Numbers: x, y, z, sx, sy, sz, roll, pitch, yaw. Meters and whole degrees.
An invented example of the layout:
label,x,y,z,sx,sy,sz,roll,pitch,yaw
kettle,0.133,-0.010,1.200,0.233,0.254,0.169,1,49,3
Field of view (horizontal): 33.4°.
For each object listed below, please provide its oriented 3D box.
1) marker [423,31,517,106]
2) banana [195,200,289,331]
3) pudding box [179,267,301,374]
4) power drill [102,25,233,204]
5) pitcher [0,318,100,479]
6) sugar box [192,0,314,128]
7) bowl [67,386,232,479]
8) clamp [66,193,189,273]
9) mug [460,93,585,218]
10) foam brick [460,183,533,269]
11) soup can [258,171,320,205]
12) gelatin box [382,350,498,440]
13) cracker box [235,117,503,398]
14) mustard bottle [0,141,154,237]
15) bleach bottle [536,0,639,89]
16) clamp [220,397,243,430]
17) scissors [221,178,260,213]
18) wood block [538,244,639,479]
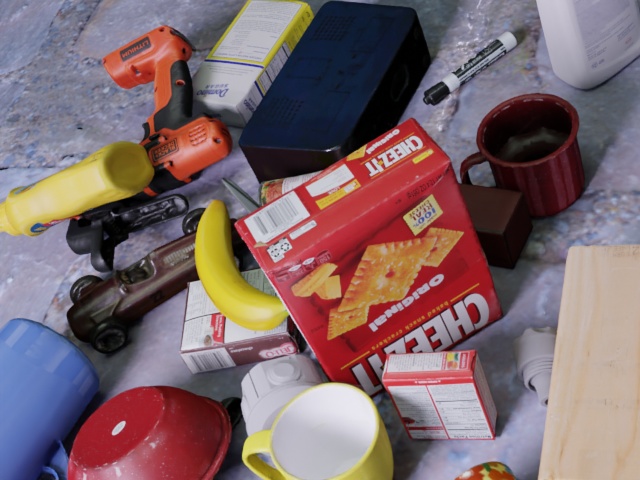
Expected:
label,x,y,z,sx,sy,sz,roll,pitch,yaw
marker,0.160,-0.183,1.146,0.121,0.020,0.020,-37,45,-8
banana,-0.079,0.031,1.002,0.069,0.037,0.198,-31,44,-13
pudding box,-0.074,0.073,1.016,0.113,0.039,0.090,-11,46,14
power drill,-0.195,-0.137,1.213,0.185,0.057,0.188,-23,63,16
pitcher,-0.299,0.198,0.961,0.145,0.149,0.242,0,46,45
sugar box,-0.084,-0.213,1.271,0.093,0.048,0.176,13,62,34
bowl,-0.158,0.176,0.909,0.162,0.055,0.162,-24,30,15
clamp,-0.212,-0.017,1.130,0.120,0.039,0.172,-30,24,-22
mug,0.188,-0.071,0.988,0.117,0.081,0.093,-20,45,7
foam brick,0.147,-0.014,0.979,0.078,0.053,0.051,11,56,31
soup can,-0.002,-0.035,1.057,0.102,0.068,0.068,-11,47,15
gelatin box,0.097,0.125,0.852,0.073,0.089,0.030,-5,46,21
cracker box,0.049,0.027,0.873,0.164,0.213,0.072,-31,47,-3
mustard bottle,-0.277,-0.047,1.143,0.192,0.058,0.096,-20,7,26
bleach bottle,0.248,-0.266,1.013,0.102,0.250,0.068,-38,46,-10
clamp,-0.130,0.237,0.894,0.210,0.036,0.165,-32,38,-4
scissors,-0.007,0.001,1.012,0.096,0.016,0.202,-25,68,-15
wood block,0.227,0.111,0.802,0.090,0.090,0.206,-2,51,25
